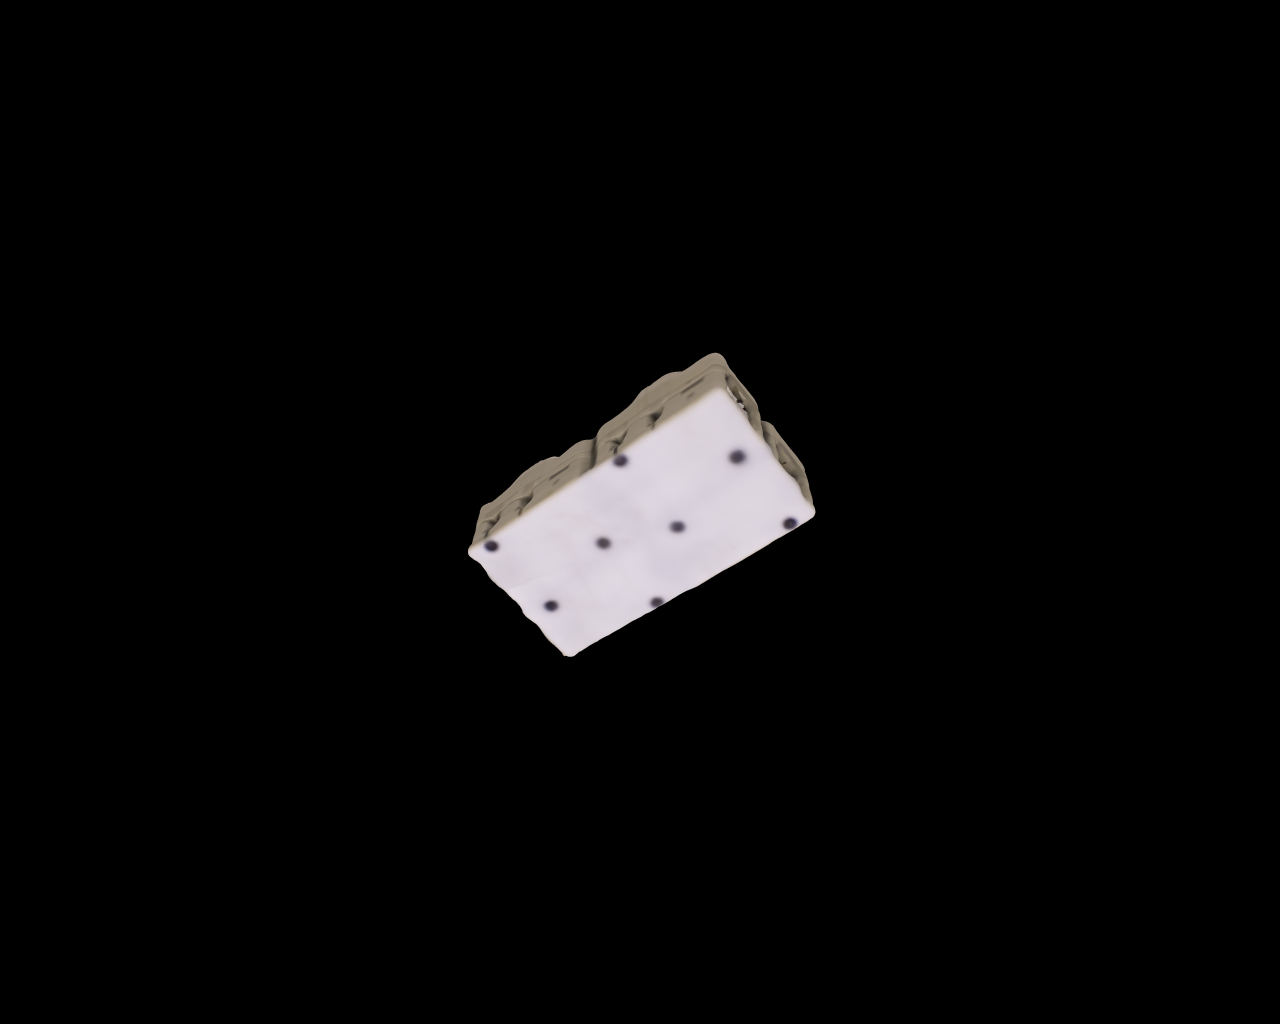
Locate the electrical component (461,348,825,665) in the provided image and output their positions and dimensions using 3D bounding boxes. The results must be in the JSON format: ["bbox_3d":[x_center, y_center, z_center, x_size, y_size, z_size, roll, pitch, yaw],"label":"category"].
[{"bbox_3d":[0.001,-0.003,0.650,0.186,0.105,0.060,-32,26,18],"label":"electrical component"}]
